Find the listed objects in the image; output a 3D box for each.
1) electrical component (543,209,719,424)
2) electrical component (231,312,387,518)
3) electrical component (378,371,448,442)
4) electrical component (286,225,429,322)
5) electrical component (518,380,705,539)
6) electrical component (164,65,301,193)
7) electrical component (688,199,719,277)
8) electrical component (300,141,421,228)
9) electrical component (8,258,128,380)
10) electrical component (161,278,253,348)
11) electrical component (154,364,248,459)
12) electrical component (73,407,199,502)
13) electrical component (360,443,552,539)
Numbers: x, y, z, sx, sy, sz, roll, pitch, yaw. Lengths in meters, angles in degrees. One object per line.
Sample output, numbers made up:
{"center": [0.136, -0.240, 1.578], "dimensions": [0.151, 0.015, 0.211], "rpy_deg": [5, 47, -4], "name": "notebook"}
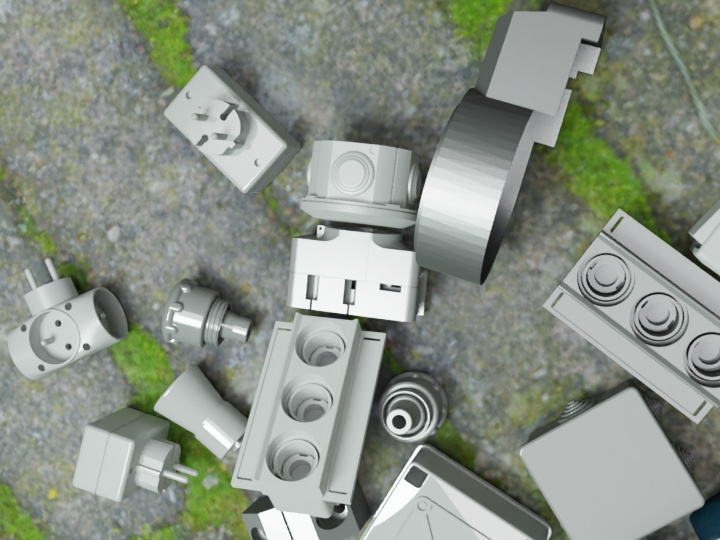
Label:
{"center": [0.192, 0.028, 0.692], "dimensions": [0.121, 0.063, 0.078], "rpy_deg": [38, 102, 8], "name": "electrical component"}
{"center": [-0.030, 0.098, 0.723], "dimensions": [0.079, 0.063, 0.121], "rpy_deg": [6, 58, 12], "name": "electrical component"}
{"center": [0.033, 0.097, 0.736], "dimensions": [0.048, 0.062, 0.048], "rpy_deg": [1, 95, 13], "name": "electrical component"}
{"center": [0.000, 0.000, 0.742], "dimensions": [0.089, 0.050, 0.055], "rpy_deg": [7, 96, 13], "name": "electrical component"}
{"center": [0.166, 0.131, 0.714], "dimensions": [0.100, 0.048, 0.099], "rpy_deg": [-32, 87, 14], "name": "electrical component"}
{"center": [-0.094, -0.097, 0.742], "dimensions": [0.083, 0.076, 0.047], "rpy_deg": [45, 103, 6], "name": "electrical component"}
{"center": [0.255, -0.035, 0.673], "dimensions": [0.061, 0.062, 0.096], "rpy_deg": [37, 102, 8], "name": "electrical component"}
{"center": [0.002, -0.057, 0.722], "dimensions": [0.080, 0.080, 0.051], "rpy_deg": [7, 91, 13], "name": "electrical component"}
{"center": [-0.225, 0.031, 0.800], "dimensions": [0.077, 0.044, 0.079], "rpy_deg": [-25, 89, 14], "name": "electrical component"}
{"center": [-0.109, 0.036, 0.774], "dimensions": [0.062, 0.048, 0.048], "rpy_deg": [16, 98, 5], "name": "electrical component"}
{"center": [-0.111, 0.106, 0.782], "dimensions": [0.065, 0.044, 0.044], "rpy_deg": [41, 102, 2], "name": "electrical component"}
{"center": [-0.156, 0.139, 0.782], "dimensions": [0.077, 0.066, 0.047], "rpy_deg": [17, 98, 11], "name": "electrical component"}
{"center": [0.058, 0.196, 0.741], "dimensions": [0.109, 0.056, 0.108], "rpy_deg": [32, 101, 9], "name": "electrical component"}
